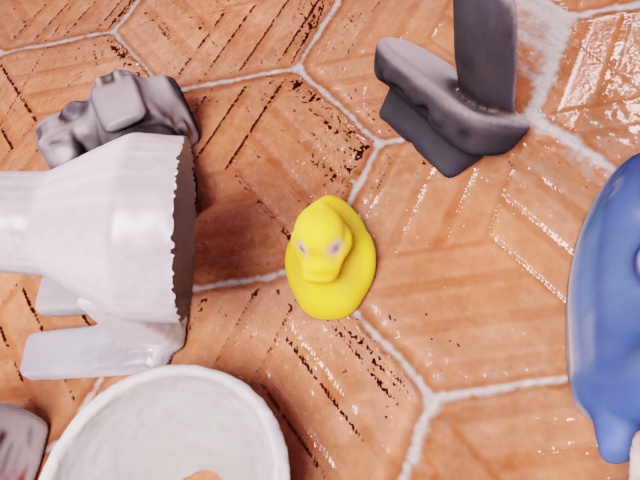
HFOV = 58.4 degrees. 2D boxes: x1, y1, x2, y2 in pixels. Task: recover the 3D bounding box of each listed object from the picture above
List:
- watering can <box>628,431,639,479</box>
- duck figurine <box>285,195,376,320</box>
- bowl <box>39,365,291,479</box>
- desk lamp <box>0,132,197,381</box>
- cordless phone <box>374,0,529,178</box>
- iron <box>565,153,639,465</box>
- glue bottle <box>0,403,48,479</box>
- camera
[{"bbox_3d":[0.188,0.176,0.261,0.101,0.194,0.172,-27,59,-6],"label":"watering can"},{"bbox_3d":[0.004,0.002,0.459,0.077,0.086,0.104,-1,60,10],"label":"duck figurine"},{"bbox_3d":[-0.095,0.173,0.382,0.167,0.075,0.167,-4,59,7],"label":"bowl"},{"bbox_3d":[-0.162,0.021,0.402,0.203,0.214,0.118,-6,59,6],"label":"desk lamp"},{"bbox_3d":[0.108,-0.157,0.476,0.094,0.185,0.147,-38,61,-13],"label":"cordless phone"},{"bbox_3d":[0.235,0.012,0.380,0.118,0.142,0.258,3,60,12],"label":"iron"},{"bbox_3d":[-0.247,0.134,0.374,0.037,0.173,0.078,-3,59,9],"label":"glue bottle"},{"bbox_3d":[-0.180,-0.079,0.531,0.143,0.101,0.136,-25,59,-5],"label":"camera"}]
